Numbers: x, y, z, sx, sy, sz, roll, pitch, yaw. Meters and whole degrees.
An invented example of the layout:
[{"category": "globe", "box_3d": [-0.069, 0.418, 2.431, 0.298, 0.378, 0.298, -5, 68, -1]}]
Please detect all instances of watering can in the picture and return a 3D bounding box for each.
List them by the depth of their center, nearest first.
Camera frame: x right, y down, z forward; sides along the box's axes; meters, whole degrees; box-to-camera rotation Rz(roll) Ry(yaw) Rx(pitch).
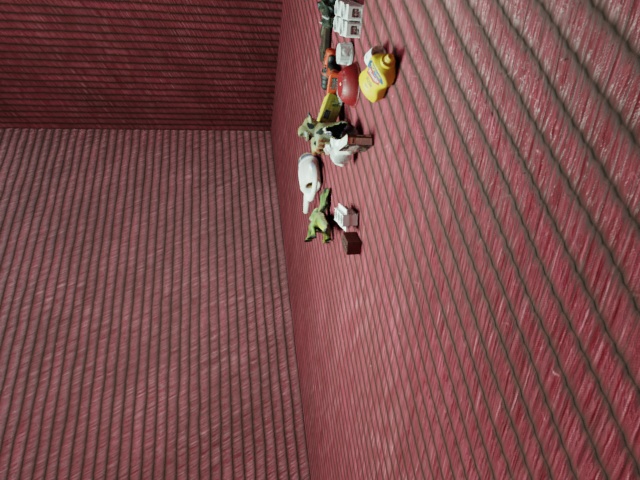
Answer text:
[{"category": "watering can", "box_3d": [-0.056, -0.283, 2.511, 0.104, 0.228, 0.341, 0, -24, -12]}]

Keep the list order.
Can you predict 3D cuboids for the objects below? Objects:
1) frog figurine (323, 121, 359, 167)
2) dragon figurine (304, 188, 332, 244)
[{"category": "frog figurine", "box_3d": [0.087, -0.332, 1.822, 0.138, 0.156, 0.124, 24, 61, 42]}, {"category": "dragon figurine", "box_3d": [0.007, -0.113, 2.254, 0.122, 0.246, 0.406, 7, -13, -11]}]
